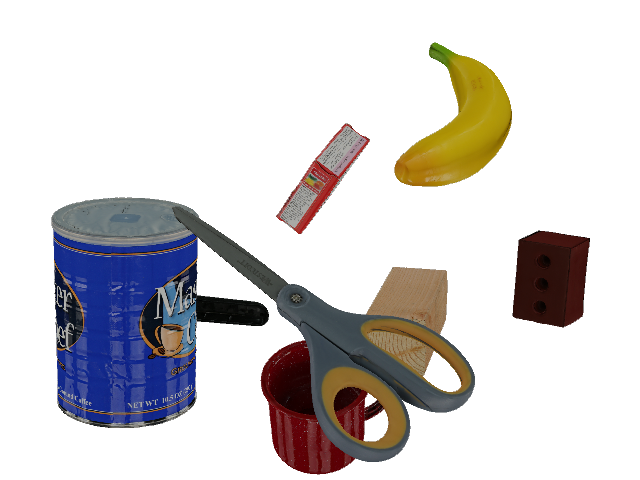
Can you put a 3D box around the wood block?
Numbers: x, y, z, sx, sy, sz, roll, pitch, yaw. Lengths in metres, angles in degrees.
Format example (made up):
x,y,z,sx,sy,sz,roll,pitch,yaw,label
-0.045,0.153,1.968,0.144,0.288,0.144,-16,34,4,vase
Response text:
x,y,z,sx,sy,sz,roll,pitch,yaw,label
0.131,0.118,1.606,0.091,0.090,0.206,4,20,14,wood block

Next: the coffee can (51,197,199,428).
x,y,z,sx,sy,sz,roll,pitch,yaw,label
-0.140,0.049,0.769,0.103,0.140,0.103,2,17,-1,coffee can

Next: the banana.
x,y,z,sx,sy,sz,roll,pitch,yaw,label
0.097,-0.082,0.739,0.069,0.037,0.197,10,33,7,banana

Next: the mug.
x,y,z,sx,sy,sz,roll,pitch,yaw,label
0.008,0.143,0.923,0.117,0.081,0.093,-16,41,-17,mug

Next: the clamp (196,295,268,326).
x,y,z,sx,sy,sz,roll,pitch,yaw,label
-0.182,0.073,1.113,0.210,0.036,0.164,15,20,29,clamp

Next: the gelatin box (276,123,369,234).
x,y,z,sx,sy,sz,roll,pitch,yaw,label
0.002,-0.057,0.959,0.030,0.073,0.089,36,36,-1,gelatin box

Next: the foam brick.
x,y,z,sx,sy,sz,roll,pitch,yaw,label
0.214,0.035,0.990,0.053,0.078,0.051,10,17,32,foam brick

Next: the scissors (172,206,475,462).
x,y,z,sx,sy,sz,roll,pitch,yaw,label
-0.016,0.051,0.580,0.202,0.096,0.016,24,-38,12,scissors
